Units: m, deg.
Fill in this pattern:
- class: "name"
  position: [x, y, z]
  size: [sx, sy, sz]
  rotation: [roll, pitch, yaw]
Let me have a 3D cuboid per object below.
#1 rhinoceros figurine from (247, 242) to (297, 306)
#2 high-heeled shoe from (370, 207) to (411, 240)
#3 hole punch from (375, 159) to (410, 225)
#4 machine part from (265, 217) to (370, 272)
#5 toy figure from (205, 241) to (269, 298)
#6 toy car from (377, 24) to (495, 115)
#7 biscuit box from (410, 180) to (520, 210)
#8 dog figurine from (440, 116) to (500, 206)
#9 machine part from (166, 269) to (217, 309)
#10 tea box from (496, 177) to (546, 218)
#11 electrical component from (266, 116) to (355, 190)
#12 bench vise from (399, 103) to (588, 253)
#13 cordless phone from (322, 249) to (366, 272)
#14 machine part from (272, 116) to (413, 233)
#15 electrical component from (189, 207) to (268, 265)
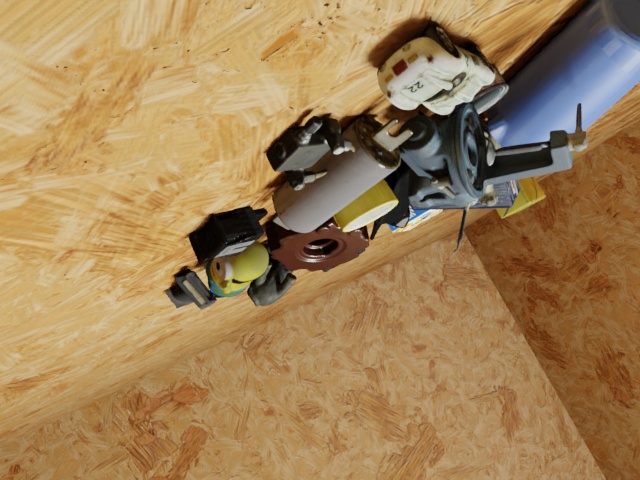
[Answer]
- class: "rhinoceros figurine"
  position: [-0.095, 0.066, 1.021]
  size: [0.112, 0.073, 0.190]
  rotation: [-58, -168, 14]
- class: "high-heeled shoe"
  position: [0.161, -0.090, 1.145]
  size: [0.249, 0.086, 0.145]
  rotation: [-45, 158, -57]
- class: "hole punch"
  position: [0.105, -0.097, 0.864]
  size: [0.142, 0.092, 0.115]
  rotation: [-6, 128, -58]
- class: "machine part"
  position: [-0.002, -0.003, 0.914]
  size: [0.179, 0.056, 0.179]
  rotation: [-9, 153, -5]
- class: "toy figure"
  position: [-0.144, 0.048, 0.905]
  size: [0.089, 0.082, 0.180]
  rotation: [-22, 167, -24]
- class: "toy car"
  position: [0.127, -0.169, 0.561]
  size: [0.073, 0.056, 0.201]
  rotation: [-34, 168, 33]
- class: "biscuit box"
  position: [0.260, -0.098, 1.004]
  size: [0.203, 0.062, 0.059]
  rotation: [1, -140, 37]
- class: "dog figurine"
  position: [0.245, -0.167, 0.858]
  size: [0.121, 0.172, 0.190]
  rotation: [2, 151, 20]
- class: "machine part"
  position: [-0.230, 0.092, 0.952]
  size: [0.039, 0.084, 0.139]
  rotation: [-51, -167, -31]
- class: "tea box"
  position: [0.352, -0.135, 1.038]
  size: [0.068, 0.169, 0.098]
  rotation: [-34, 170, 38]
- class: "electrical component"
  position: [-0.011, -0.097, 0.601]
  size: [0.102, 0.045, 0.078]
  rotation: [-35, 169, 38]
- class: "bench vise"
  position: [0.217, -0.097, 0.698]
  size: [0.241, 0.129, 0.223]
  rotation: [-6, 147, 32]
- class: "cordless phone"
  position: [0.008, -0.007, 1.104]
  size: [0.147, 0.089, 0.184]
  rotation: [-28, 159, 13]
- class: "machine part"
  position: [0.017, -0.079, 0.685]
  size: [0.243, 0.079, 0.079]
  rotation: [-34, 169, 40]
- class: "electrical component"
  position: [-0.119, -0.010, 0.766]
  size: [0.075, 0.048, 0.119]
  rotation: [-34, 167, 37]
